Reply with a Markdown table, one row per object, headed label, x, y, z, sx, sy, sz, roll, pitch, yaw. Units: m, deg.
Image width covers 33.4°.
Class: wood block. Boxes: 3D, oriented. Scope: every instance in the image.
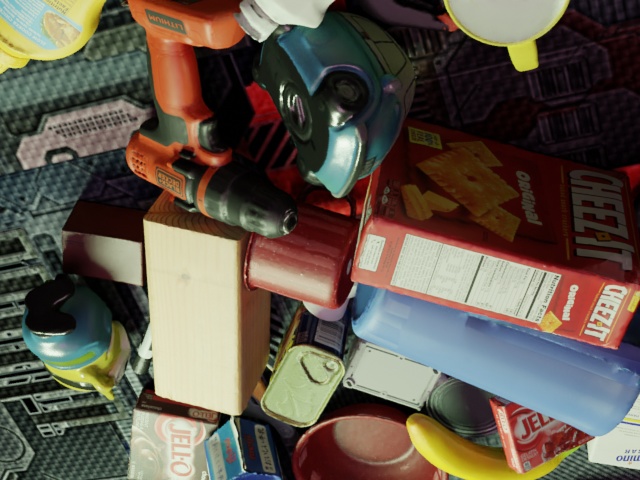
| label | x | y | z | sx | sy | sz | roll | pitch | yaw |
| --- | --- | --- | --- | --- | --- | --- | --- | --- | --- |
| wood block | -0.100 | 0.051 | 0.982 | 0.091 | 0.090 | 0.206 | 13 | 128 | 12 |

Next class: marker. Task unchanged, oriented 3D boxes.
| label | x | y | z | sx | sy | sz | roll | pitch | yaw |
| --- | --- | --- | --- | --- | --- | --- | --- | --- | --- |
| marker | -0.168 | 0.093 | 1.075 | 0.020 | 0.020 | 0.121 | 22 | 126 | -6 |

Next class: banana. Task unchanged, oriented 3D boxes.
| label | x | y | z | sx | sy | sz | roll | pitch | yaw |
| --- | --- | --- | --- | --- | --- | --- | --- | --- | --- |
| banana | 0.161 | 0.208 | 1.049 | 0.197 | 0.037 | 0.070 | 11 | 110 | -24 |

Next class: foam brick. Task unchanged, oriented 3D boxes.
| label | x | y | z | sx | sy | sz | roll | pitch | yaw |
| --- | --- | --- | --- | --- | --- | --- | --- | --- | --- |
| foam brick | -0.196 | 0.002 | 0.994 | 0.078 | 0.051 | 0.053 | 10 | 126 | 2 |

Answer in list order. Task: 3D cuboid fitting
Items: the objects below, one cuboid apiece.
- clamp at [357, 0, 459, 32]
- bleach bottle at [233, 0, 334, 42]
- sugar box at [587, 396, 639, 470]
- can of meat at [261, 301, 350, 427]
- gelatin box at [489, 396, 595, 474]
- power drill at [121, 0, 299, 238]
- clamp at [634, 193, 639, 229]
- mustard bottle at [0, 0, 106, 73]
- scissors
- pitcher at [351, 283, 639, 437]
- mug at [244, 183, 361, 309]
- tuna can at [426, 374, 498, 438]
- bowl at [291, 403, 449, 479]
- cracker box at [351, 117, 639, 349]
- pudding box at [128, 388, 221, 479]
| label | x | y | z | sx | sy | sz | roll | pitch | yaw |
| --- | --- | --- | --- | --- | --- | --- | --- | --- | --- |
| clamp | 0.034 | -0.213 | 0.805 | 0.120 | 0.039 | 0.171 | -32 | 111 | 28 |
| bleach bottle | 0.043 | -0.228 | 0.741 | 0.251 | 0.068 | 0.102 | -41 | 108 | 17 |
| sugar box | 0.318 | 0.145 | 1.012 | 0.093 | 0.048 | 0.176 | 9 | 130 | 3 |
| can of meat | -0.011 | 0.113 | 1.021 | 0.057 | 0.084 | 0.102 | 22 | 126 | -7 |
| gelatin box | 0.213 | 0.171 | 1.020 | 0.089 | 0.030 | 0.073 | -21 | 104 | -17 |
| power drill | -0.090 | -0.104 | 0.854 | 0.185 | 0.057 | 0.188 | 25 | 128 | 32 |
| clamp | 0.313 | -0.096 | 0.842 | 0.165 | 0.036 | 0.210 | -13 | 120 | 19 |
| mustard bottle | -0.214 | -0.200 | 0.846 | 0.096 | 0.058 | 0.192 | 38 | 123 | -15 |
| scissors | -0.056 | 0.196 | 1.132 | 0.096 | 0.016 | 0.201 | -8 | 124 | 17 |
| pitcher | 0.157 | 0.070 | 0.917 | 0.242 | 0.145 | 0.149 | 20 | 131 | -7 |
| mug | -0.006 | 0.001 | 0.926 | 0.081 | 0.117 | 0.093 | 17 | 155 | 13 |
| tuna can | 0.149 | 0.154 | 1.054 | 0.086 | 0.033 | 0.086 | 5 | 126 | 6 |
| bowl | 0.054 | 0.221 | 1.106 | 0.162 | 0.055 | 0.162 | 5 | 126 | 6 |
| cracker box | 0.142 | -0.014 | 0.853 | 0.213 | 0.164 | 0.072 | 14 | 126 | 0 |
| pudding box | -0.157 | 0.217 | 1.151 | 0.090 | 0.039 | 0.114 | 12 | 127 | 0 |
